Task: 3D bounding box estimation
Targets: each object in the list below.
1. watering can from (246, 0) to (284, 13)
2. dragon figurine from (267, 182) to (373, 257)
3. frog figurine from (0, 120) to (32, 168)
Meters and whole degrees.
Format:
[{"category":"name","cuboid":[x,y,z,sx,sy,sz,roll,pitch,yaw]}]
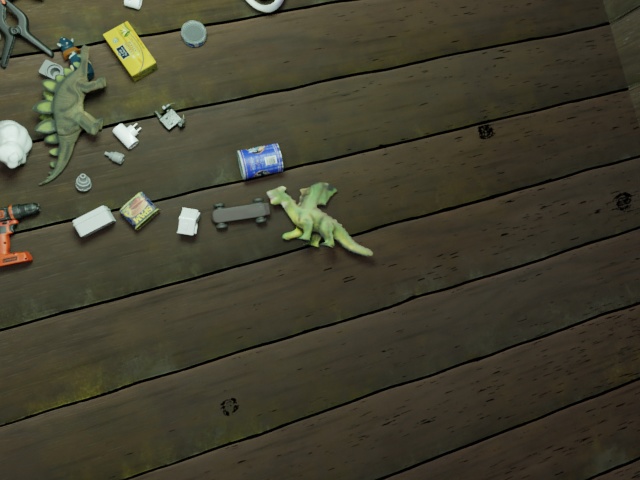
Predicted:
[{"category":"watering can","cuboid":[-0.209,-0.984,1.837,0.225,0.348,0.103,-23,0,-13]},{"category":"dragon figurine","cuboid":[0.006,-0.091,1.810,0.410,0.246,0.121,13,-15,-11]},{"category":"frog figurine","cuboid":[-0.950,-0.294,1.599,0.124,0.134,0.161,-20,37,-40]}]
